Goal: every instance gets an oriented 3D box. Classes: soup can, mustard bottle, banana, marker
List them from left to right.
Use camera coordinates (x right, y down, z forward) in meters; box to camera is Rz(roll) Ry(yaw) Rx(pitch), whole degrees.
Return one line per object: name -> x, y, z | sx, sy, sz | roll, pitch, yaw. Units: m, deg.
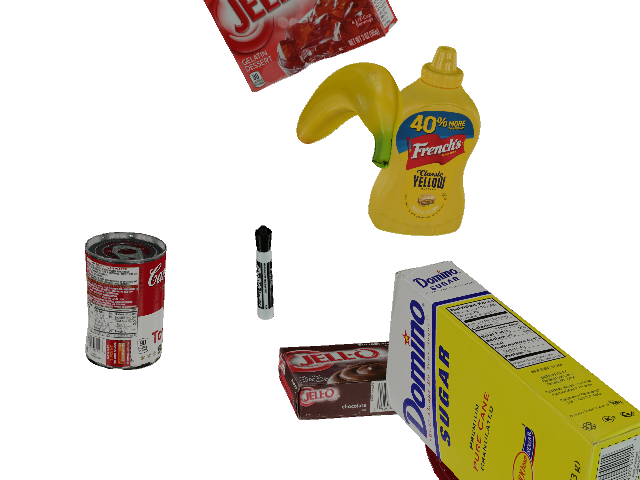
soup can -> -0.168, 0.052, 0.914 | 0.068, 0.102, 0.068 | 4, 20, -2
marker -> -0.064, 0.036, 1.209 | 0.020, 0.121, 0.020 | 0, 33, 0
banana -> 0.020, -0.099, 0.790 | 0.037, 0.069, 0.198 | 28, 2, -17
mustard bottle -> 0.109, -0.100, 1.067 | 0.096, 0.192, 0.058 | 3, 27, -11

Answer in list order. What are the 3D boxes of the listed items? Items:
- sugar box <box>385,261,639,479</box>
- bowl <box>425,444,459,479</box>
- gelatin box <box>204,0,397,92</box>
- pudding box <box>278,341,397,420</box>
sugar box -> 0.096, 0.090, 0.565 | 0.048, 0.093, 0.176 | -12, 29, -27
bowl -> 0.155, 0.163, 0.769 | 0.162, 0.055, 0.162 | -1, 35, 0
gelatin box -> -0.015, -0.129, 0.570 | 0.089, 0.073, 0.030 | -18, 20, 28
pudding box -> 0.025, 0.124, 0.961 | 0.113, 0.039, 0.090 | 0, 16, -13
